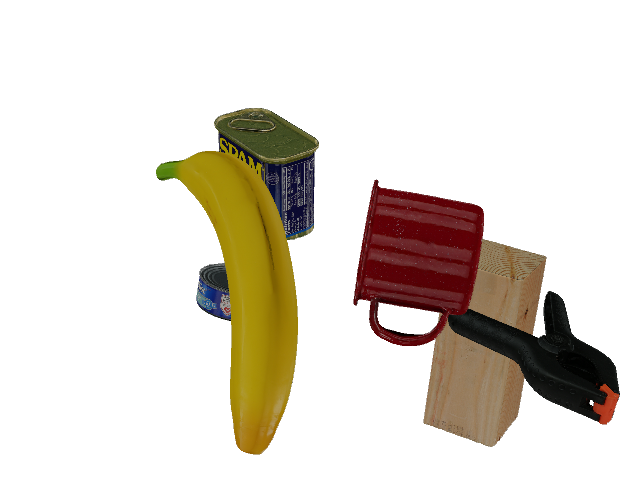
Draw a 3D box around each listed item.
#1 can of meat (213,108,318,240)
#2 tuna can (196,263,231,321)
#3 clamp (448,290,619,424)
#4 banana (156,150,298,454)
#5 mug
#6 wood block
[{"bbox_3d":[-0.047,-0.057,0.927,0.057,0.084,0.102,-20,37,-31],"label":"can of meat"},{"bbox_3d":[-0.087,0.055,1.119,0.086,0.034,0.086,10,18,-3],"label":"tuna can"},{"bbox_3d":[0.206,0.095,0.930,0.120,0.039,0.172,-18,39,-28],"label":"clamp"},{"bbox_3d":[-0.044,0.019,0.604,0.037,0.198,0.070,7,-39,-38],"label":"banana"},{"bbox_3d":[0.069,0.019,0.766,0.081,0.117,0.093,10,-21,4],"label":"mug"},{"bbox_3d":[0.186,0.114,1.211,0.090,0.206,0.090,16,23,25],"label":"wood block"}]
